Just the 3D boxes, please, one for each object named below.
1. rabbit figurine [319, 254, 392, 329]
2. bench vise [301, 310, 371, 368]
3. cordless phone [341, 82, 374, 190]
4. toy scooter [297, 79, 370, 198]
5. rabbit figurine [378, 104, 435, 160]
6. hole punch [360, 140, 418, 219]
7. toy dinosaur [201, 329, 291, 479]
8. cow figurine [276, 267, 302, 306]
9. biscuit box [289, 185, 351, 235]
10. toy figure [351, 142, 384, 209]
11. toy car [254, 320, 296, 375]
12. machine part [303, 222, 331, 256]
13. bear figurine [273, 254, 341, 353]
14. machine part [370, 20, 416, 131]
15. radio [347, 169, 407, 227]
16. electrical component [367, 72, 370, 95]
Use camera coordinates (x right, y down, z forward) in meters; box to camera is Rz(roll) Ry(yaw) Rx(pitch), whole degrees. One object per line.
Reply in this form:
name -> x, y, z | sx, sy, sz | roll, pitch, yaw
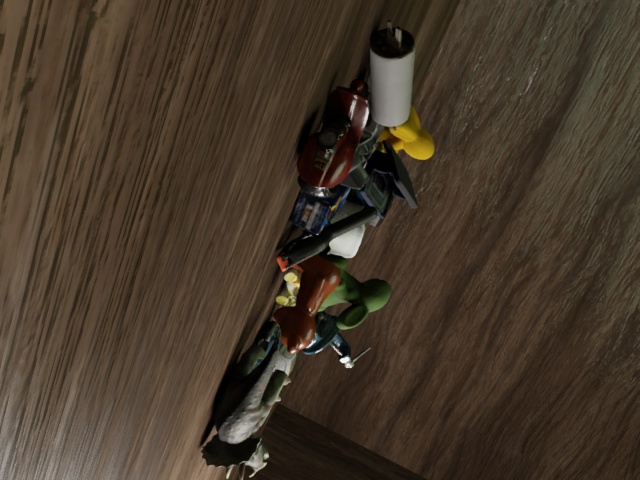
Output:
rabbit figurine -> 0.070, 0.117, 1.181 | 0.121, 0.170, 0.159 | 104, 1, -78
bench vise -> 0.009, 0.219, 1.347 | 0.129, 0.240, 0.224 | -36, -161, 14
cordless phone -> 0.059, -0.193, 0.976 | 0.146, 0.089, 0.184 | -47, 150, -69
toy scooter -> 0.025, -0.152, 0.769 | 0.184, 0.075, 0.135 | -63, 175, -49
rabbit figurine -> 0.191, -0.250, 1.277 | 0.122, 0.173, 0.162 | -60, 162, -28
hole punch -> 0.139, -0.119, 1.117 | 0.142, 0.092, 0.116 | 43, 33, -42
toy dinosaur -> -0.157, 0.344, 1.085 | 0.404, 0.131, 0.192 | 100, 15, -47
cow figurine -> -0.053, 0.110, 1.228 | 0.098, 0.068, 0.167 | -67, 179, -49
biscuit box -> 0.007, -0.075, 0.998 | 0.203, 0.059, 0.062 | -52, 166, -66
toy figure -> 0.106, -0.150, 1.216 | 0.089, 0.082, 0.180 | 136, -55, -73
toy car -> -0.107, 0.270, 1.238 | 0.161, 0.103, 0.109 | -65, 175, 24
machine part -> -0.002, -0.004, 1.209 | 0.084, 0.039, 0.138 | -49, 158, -17
bear figurine -> -0.044, 0.121, 1.077 | 0.196, 0.132, 0.120 | -58, 173, -7
machine part -> 0.127, -0.284, 0.955 | 0.079, 0.079, 0.243 | -62, 162, -23
radio -> 0.130, -0.137, 1.346 | 0.230, 0.131, 0.073 | -58, 175, -50
electrical component -> 0.121, -0.321, 1.052 | 0.078, 0.045, 0.102 | -59, 172, -34
